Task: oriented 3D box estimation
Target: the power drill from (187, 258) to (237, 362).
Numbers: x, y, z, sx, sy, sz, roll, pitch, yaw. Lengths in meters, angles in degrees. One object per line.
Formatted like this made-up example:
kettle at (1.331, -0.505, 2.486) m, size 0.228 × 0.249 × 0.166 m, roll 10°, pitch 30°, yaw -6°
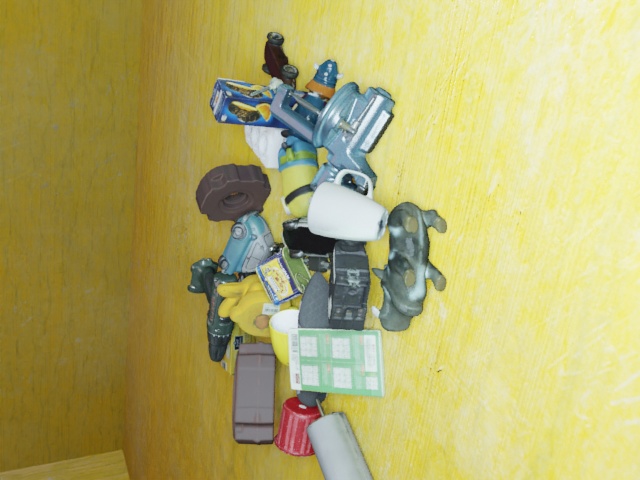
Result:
power drill at (-0.271, 0.157, 1.339) m, size 0.207 × 0.086 × 0.231 m, roll -126°, pitch 44°, yaw -53°

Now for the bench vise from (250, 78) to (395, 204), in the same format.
bench vise at (0.003, -0.175, 0.882) m, size 0.241 × 0.129 × 0.223 m, roll 37°, pitch 123°, yaw 12°

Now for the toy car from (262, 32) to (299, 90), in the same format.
toy car at (-0.082, -0.363, 1.150) m, size 0.089 × 0.053 × 0.202 m, roll 110°, pitch 149°, yaw -41°

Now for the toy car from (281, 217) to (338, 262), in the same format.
toy car at (-0.002, -0.003, 0.973) m, size 0.202 × 0.056 × 0.073 m, roll 3°, pitch 110°, yaw 50°

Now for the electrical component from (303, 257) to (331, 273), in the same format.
electrical component at (-0.003, 0.030, 1.044) m, size 0.094 × 0.021 × 0.063 m, roll 11°, pitch 99°, yaw 58°

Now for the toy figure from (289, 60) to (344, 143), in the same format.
toy figure at (-0.009, -0.259, 0.998) m, size 0.154 × 0.064 × 0.058 m, roll -64°, pitch 28°, yaw 8°

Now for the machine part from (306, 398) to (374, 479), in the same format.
machine part at (0.041, 0.384, 0.909) m, size 0.243 × 0.079 × 0.079 m, roll 63°, pitch 142°, yaw 31°

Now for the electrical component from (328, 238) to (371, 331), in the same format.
electrical component at (0.045, 0.079, 0.870) m, size 0.115 × 0.058 × 0.134 m, roll -86°, pitch 1°, yaw -49°

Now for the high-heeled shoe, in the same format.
high-heeled shoe at (-0.010, 0.191, 1.026) m, size 0.145 × 0.086 × 0.248 m, roll 133°, pitch 140°, yaw -74°

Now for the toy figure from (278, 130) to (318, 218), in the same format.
toy figure at (-0.038, -0.128, 1.048) m, size 0.089 × 0.082 × 0.180 m, roll -19°, pitch 72°, yaw 62°

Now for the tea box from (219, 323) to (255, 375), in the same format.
tea box at (-0.214, 0.249, 1.385) m, size 0.098 × 0.068 × 0.169 m, roll 16°, pitch 103°, yaw 59°

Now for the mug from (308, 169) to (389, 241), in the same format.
mug at (0.051, -0.047, 0.808) m, size 0.107 × 0.080 × 0.109 m, roll 19°, pitch 84°, yaw 22°

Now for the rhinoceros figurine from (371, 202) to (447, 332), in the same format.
rhinoceros figurine at (0.119, 0.040, 0.770) m, size 0.112 × 0.073 × 0.190 m, roll 18°, pitch 106°, yaw 59°

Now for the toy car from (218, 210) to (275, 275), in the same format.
toy car at (-0.159, 0.018, 1.237) m, size 0.161 × 0.103 × 0.109 m, roll -64°, pitch -9°, yaw 14°

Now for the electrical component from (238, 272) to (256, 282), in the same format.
electrical component at (-0.176, 0.102, 1.335) m, size 0.075 × 0.048 × 0.119 m, roll -50°, pitch 47°, yaw 49°

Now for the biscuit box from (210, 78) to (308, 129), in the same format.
biscuit box at (-0.104, -0.257, 1.036) m, size 0.059 × 0.202 × 0.062 m, roll 63°, pitch 140°, yaw 34°

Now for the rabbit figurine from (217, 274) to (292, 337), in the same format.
rabbit figurine at (-0.149, 0.139, 1.209) m, size 0.173 × 0.162 × 0.121 m, roll -106°, pitch 15°, yaw -60°

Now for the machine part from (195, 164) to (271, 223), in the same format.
machine part at (-0.202, -0.107, 1.260) m, size 0.179 × 0.179 × 0.056 m, roll -55°, pitch 47°, yaw 47°

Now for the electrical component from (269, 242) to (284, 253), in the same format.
electrical component at (-0.083, 0.050, 1.168) m, size 0.078 × 0.045 × 0.102 m, roll -48°, pitch 50°, yaw 50°

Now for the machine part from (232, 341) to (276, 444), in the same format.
machine part at (-0.138, 0.328, 1.146) m, size 0.201 × 0.087 × 0.201 m, roll 105°, pitch 166°, yaw -67°
